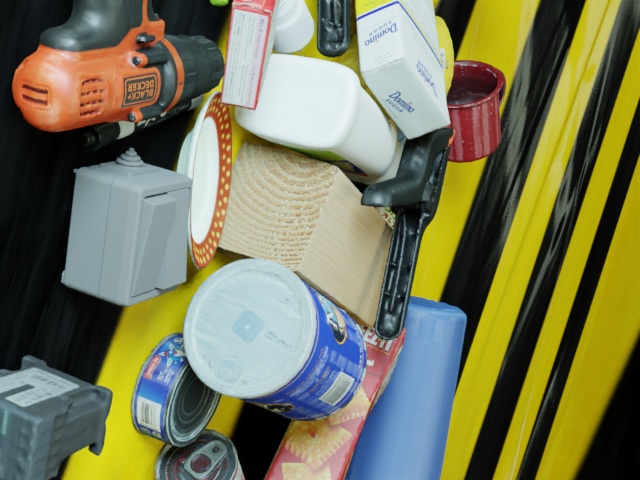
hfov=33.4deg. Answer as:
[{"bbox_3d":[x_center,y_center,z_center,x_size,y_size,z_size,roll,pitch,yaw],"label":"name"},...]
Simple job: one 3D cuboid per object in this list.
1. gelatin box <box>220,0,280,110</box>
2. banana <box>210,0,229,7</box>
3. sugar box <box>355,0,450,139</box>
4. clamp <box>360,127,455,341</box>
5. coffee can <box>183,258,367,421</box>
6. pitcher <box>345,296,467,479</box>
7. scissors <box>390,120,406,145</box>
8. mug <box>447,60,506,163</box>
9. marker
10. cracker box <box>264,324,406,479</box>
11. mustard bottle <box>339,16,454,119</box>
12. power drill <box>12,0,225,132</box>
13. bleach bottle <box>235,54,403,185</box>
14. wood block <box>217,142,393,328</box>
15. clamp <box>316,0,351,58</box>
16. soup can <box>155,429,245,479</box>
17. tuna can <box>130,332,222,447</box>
[{"bbox_3d":[-0.048,-0.149,0.755,0.089,0.030,0.073,103,-3,-47],"label":"gelatin box"},{"bbox_3d":[-0.055,-0.249,0.676,0.198,0.037,0.069,97,-17,-45],"label":"banana"},{"bbox_3d":[0.065,-0.181,0.898,0.093,0.048,0.176,46,35,-46],"label":"sugar box"},{"bbox_3d":[0.079,-0.040,0.929,0.164,0.036,0.209,79,27,-48],"label":"clamp"},{"bbox_3d":[-0.031,0.081,0.829,0.103,0.103,0.140,-69,157,-9],"label":"coffee can"},{"bbox_3d":[0.083,0.186,1.215,0.149,0.145,0.243,-2,104,-78],"label":"pitcher"},{"bbox_3d":[0.083,-0.117,1.122,0.096,0.016,0.201,62,24,-23],"label":"scissors"},{"bbox_3d":[0.164,-0.145,1.176,0.117,0.093,0.081,-39,136,-29],"label":"mug"},{"bbox_3d":[-0.118,-0.083,0.708,0.120,0.020,0.020,-36,137,-54],"label":"marker"},{"bbox_3d":[0.008,0.190,1.045,0.164,0.072,0.213,100,16,-67],"label":"cracker box"},{"bbox_3d":[0.068,-0.164,1.012,0.191,0.058,0.096,-22,117,-61],"label":"mustard bottle"},{"bbox_3d":[-0.105,-0.163,0.637,0.184,0.057,0.188,-31,132,-61],"label":"power drill"},{"bbox_3d":[0.024,-0.088,0.912,0.250,0.103,0.068,22,83,-66],"label":"bleach bottle"},{"bbox_3d":[-0.007,0.001,0.922,0.091,0.090,0.206,-69,157,-9],"label":"wood block"},{"bbox_3d":[0.005,-0.233,0.826,0.171,0.039,0.120,-76,152,-46],"label":"clamp"},{"bbox_3d":[-0.094,0.215,0.899,0.068,0.069,0.102,-56,151,-34],"label":"soup can"},{"bbox_3d":[-0.110,0.119,0.842,0.086,0.034,0.086,-45,144,-47],"label":"tuna can"}]
